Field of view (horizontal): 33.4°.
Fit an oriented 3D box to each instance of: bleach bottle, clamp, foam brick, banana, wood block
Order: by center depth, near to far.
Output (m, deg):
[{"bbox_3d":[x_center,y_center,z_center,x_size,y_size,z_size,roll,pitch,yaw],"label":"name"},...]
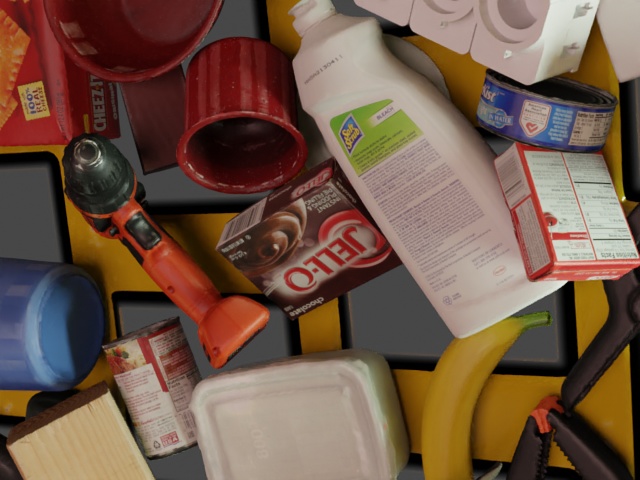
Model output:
[{"bbox_3d":[0.230,0.050,0.696,0.120,0.039,0.171,16,108,25],"label":"clamp"},{"bbox_3d":[0.065,-0.062,0.724,0.103,0.068,0.251,-33,92,27],"label":"bleach bottle"},{"bbox_3d":[0.178,0.217,0.762,0.165,0.036,0.210,-21,93,31],"label":"clamp"},{"bbox_3d":[0.108,0.134,0.780,0.070,0.037,0.198,21,110,22],"label":"banana"},{"bbox_3d":[-0.123,-0.094,0.830,0.051,0.053,0.078,-15,94,-6],"label":"foam brick"},{"bbox_3d":[-0.171,0.232,0.885,0.090,0.090,0.206,-27,96,-13],"label":"wood block"}]

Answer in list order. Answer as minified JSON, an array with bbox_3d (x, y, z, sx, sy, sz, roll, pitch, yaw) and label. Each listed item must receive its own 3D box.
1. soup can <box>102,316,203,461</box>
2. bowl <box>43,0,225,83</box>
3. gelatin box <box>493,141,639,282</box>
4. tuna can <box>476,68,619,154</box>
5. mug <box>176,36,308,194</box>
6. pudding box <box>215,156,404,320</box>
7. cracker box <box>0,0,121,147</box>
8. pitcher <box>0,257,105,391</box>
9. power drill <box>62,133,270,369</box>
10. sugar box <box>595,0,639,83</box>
[{"bbox_3d":[-0.130,0.122,0.883,0.069,0.068,0.102,-20,92,29],"label":"soup can"},{"bbox_3d":[-0.126,-0.194,0.793,0.162,0.055,0.162,0,91,25],"label":"bowl"},{"bbox_3d":[0.157,-0.018,0.683,0.030,0.073,0.089,-43,54,53],"label":"gelatin box"},{"bbox_3d":[0.145,-0.084,0.685,0.086,0.086,0.034,20,112,22],"label":"tuna can"},{"bbox_3d":[-0.056,-0.086,0.784,0.093,0.117,0.081,-7,56,4],"label":"mug"},{"bbox_3d":[-0.005,0.001,0.786,0.114,0.039,0.090,-28,120,31],"label":"pudding box"},{"bbox_3d":[-0.276,-0.161,0.894,0.214,0.072,0.164,2,101,28],"label":"cracker box"},{"bbox_3d":[-0.319,0.064,0.930,0.243,0.149,0.145,0,90,24],"label":"pitcher"},{"bbox_3d":[-0.118,0.008,0.806,0.057,0.184,0.188,-41,84,-10],"label":"power drill"},{"bbox_3d":[0.203,-0.195,0.654,0.093,0.048,0.176,-17,96,31],"label":"sugar box"}]
